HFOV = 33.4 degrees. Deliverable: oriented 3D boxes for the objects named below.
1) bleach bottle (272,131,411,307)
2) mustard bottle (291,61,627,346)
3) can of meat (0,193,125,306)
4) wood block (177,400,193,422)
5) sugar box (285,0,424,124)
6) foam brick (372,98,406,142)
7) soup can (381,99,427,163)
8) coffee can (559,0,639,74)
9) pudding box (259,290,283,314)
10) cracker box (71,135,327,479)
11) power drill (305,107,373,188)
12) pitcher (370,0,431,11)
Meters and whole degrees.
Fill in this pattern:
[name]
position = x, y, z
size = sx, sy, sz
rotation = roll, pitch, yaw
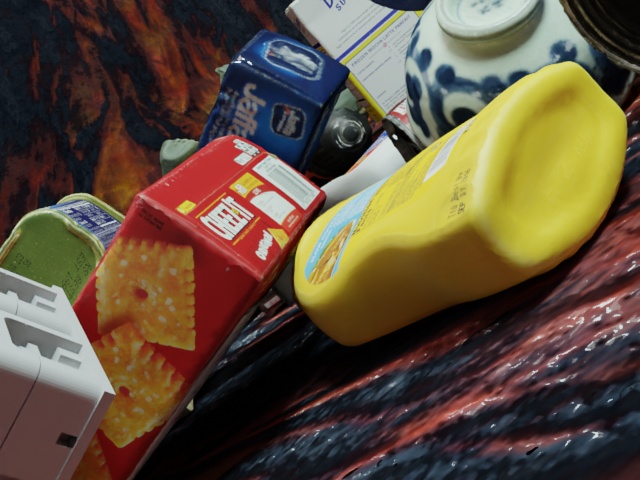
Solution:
[bleach bottle]
position = 0.064, -0.053, 0.675
size = 0.250, 0.068, 0.103
rotation = -44, 6, -10
[mustard bottle]
position = 0.039, -0.001, 0.456
size = 0.096, 0.058, 0.192
rotation = -54, 13, -32
[can of meat]
position = -0.149, 0.027, 0.584
size = 0.102, 0.057, 0.084
rotation = -56, 2, 5
[wood block]
position = -0.189, 0.119, 0.713
size = 0.206, 0.090, 0.091
rotation = -38, 27, 17
[sugar box]
position = 0.060, -0.167, 0.953
size = 0.093, 0.176, 0.048
rotation = -41, 6, -4
[foam brick]
position = 0.078, -0.085, 0.843
size = 0.051, 0.053, 0.078
rotation = -35, 8, 38
[soup can]
position = 0.095, -0.075, 0.603
size = 0.102, 0.068, 0.068
rotation = -40, 6, -3
[coffee can]
position = 0.178, -0.148, 0.470
size = 0.140, 0.103, 0.103
rotation = -45, 8, -35
[pudding box]
position = -0.005, 0.001, 0.795
size = 0.090, 0.039, 0.113
rotation = -37, 7, 23
[cracker box]
position = -0.092, 0.058, 0.539
size = 0.214, 0.072, 0.164
rotation = -54, 1, 18
[power drill]
position = -0.045, -0.027, 0.803
size = 0.187, 0.057, 0.184
rotation = -39, 4, -8
[pitcher]
position = 0.093, -0.210, 0.617
size = 0.149, 0.145, 0.243
rotation = -40, 12, -4
